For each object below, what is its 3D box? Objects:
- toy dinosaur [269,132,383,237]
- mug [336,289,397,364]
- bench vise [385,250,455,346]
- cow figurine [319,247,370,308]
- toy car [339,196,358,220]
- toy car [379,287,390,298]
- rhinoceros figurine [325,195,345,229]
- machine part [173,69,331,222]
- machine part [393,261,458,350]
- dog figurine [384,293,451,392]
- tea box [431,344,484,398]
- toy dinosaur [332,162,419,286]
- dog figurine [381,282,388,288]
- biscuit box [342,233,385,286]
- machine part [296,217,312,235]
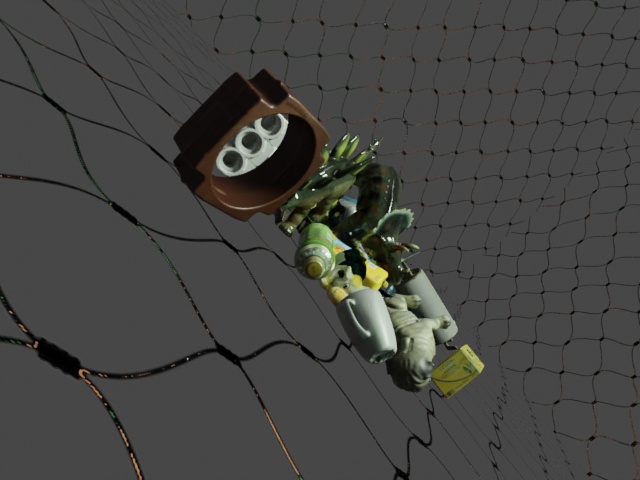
[{"bbox_3d":[0.021,-0.129,1.120,0.105,0.198,0.471,48,30,-3],"label":"toy dinosaur"},{"bbox_3d":[0.077,0.139,0.865,0.109,0.081,0.107,42,19,-55],"label":"mug"},{"bbox_3d":[0.241,0.147,1.371,0.224,0.129,0.240,48,-12,55],"label":"bench vise"},{"bbox_3d":[0.053,0.069,0.981,0.068,0.098,0.167,52,8,-16],"label":"cow figurine"},{"bbox_3d":[0.058,-0.062,1.410,0.162,0.109,0.103,18,1,36],"label":"toy car"},{"bbox_3d":[0.145,0.147,1.206,0.201,0.056,0.074,39,20,-40],"label":"toy car"},{"bbox_3d":[0.003,-0.078,1.342,0.073,0.112,0.191,12,21,-46],"label":"rhinoceros figurine"},{"bbox_3d":[-0.101,-0.137,0.806,0.087,0.201,0.201,52,10,33],"label":"machine part"},{"bbox_3d":[0.242,0.153,1.232,0.243,0.079,0.079,57,8,-9],"label":"machine part"},{"bbox_3d":[0.136,0.178,0.962,0.173,0.121,0.190,17,17,22],"label":"dog figurine"},{"bbox_3d":[0.314,0.296,1.227,0.068,0.098,0.169,52,9,17],"label":"tea box"},{"bbox_3d":[0.132,-0.096,1.234,0.131,0.192,0.405,34,46,-36],"label":"toy dinosaur"},{"bbox_3d":[0.150,0.033,1.537,0.219,0.108,0.191,51,9,3],"label":"dog figurine"},{"bbox_3d":[0.083,0.047,1.302,0.059,0.063,0.203,42,12,-37],"label":"biscuit box"},{"bbox_3d":[-0.002,-0.004,1.206,0.138,0.039,0.084,40,18,-45],"label":"machine part"}]
